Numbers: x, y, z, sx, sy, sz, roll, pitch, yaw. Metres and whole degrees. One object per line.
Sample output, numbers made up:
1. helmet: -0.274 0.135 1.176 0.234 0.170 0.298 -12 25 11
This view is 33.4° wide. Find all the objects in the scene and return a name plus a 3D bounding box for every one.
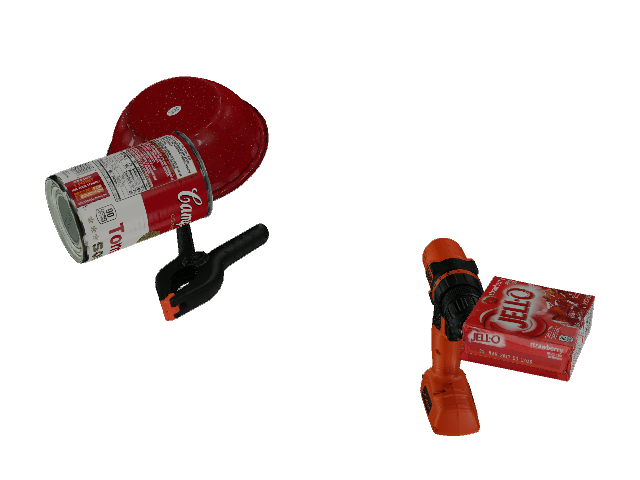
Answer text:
1. soup can: -0.138 -0.032 0.770 0.102 0.068 0.069 -23 10 -25
2. bowl: -0.133 -0.105 1.012 0.162 0.162 0.055 0 -40 11
3. power drill: 0.143 0.111 1.136 0.057 0.188 0.184 -1 24 -2
4. clamp: -0.132 0.028 1.244 0.120 0.039 0.171 -6 37 19
5. gelatin box: 0.141 0.058 0.722 0.073 0.030 0.089 11 23 20
